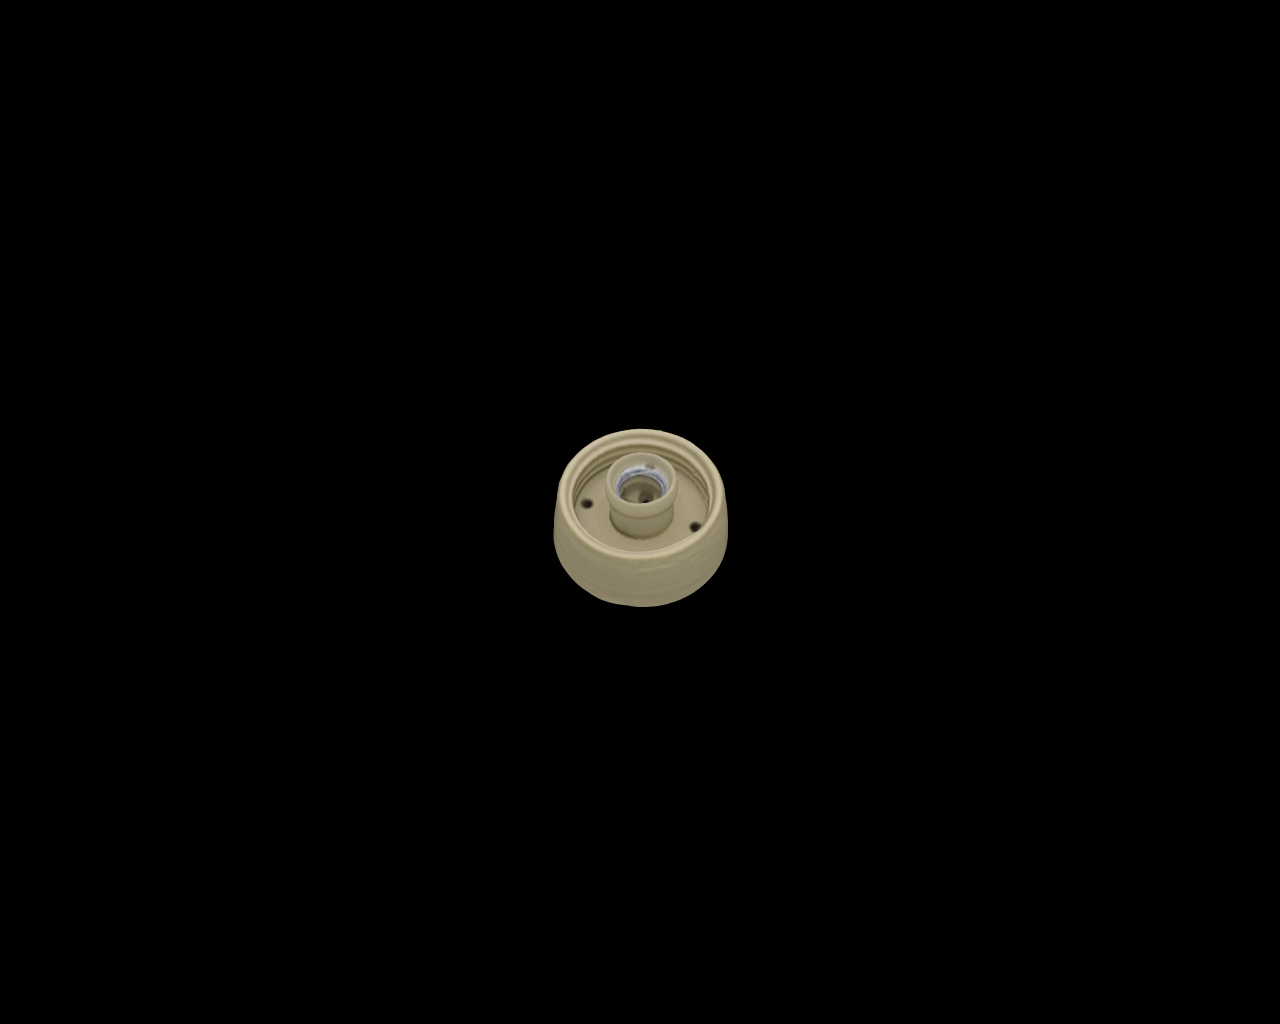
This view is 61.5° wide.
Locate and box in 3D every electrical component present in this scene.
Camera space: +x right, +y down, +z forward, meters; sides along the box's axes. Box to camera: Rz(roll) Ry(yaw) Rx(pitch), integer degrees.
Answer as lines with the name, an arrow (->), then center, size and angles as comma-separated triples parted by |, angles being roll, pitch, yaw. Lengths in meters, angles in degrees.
electrical component -> 0.001, -0.003, 0.650 | 0.108, 0.108, 0.060 | 0, -36, 0
